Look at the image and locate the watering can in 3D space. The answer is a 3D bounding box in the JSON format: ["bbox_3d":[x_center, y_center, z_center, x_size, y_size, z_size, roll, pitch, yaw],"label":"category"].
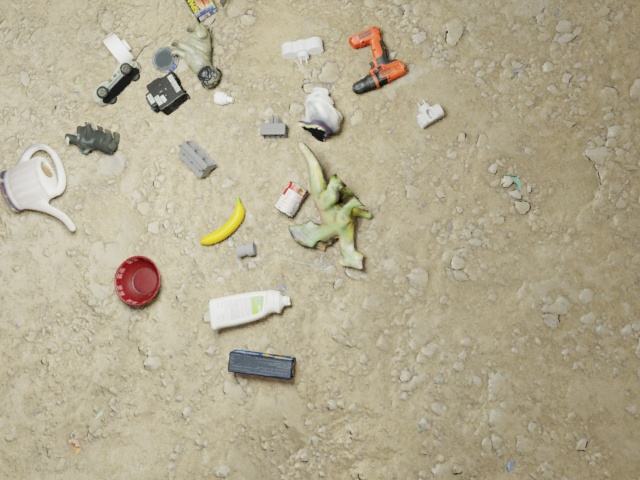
[{"bbox_3d":[-0.967,-0.160,1.764,0.224,0.103,0.350,-22,79,7],"label":"watering can"}]

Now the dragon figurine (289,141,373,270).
[{"bbox_3d":[0.005,-0.079,1.575,0.241,0.122,0.411,-44,88,8],"label":"dragon figurine"}]

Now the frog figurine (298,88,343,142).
[{"bbox_3d":[0.012,-0.411,1.637,0.136,0.122,0.161,24,76,-21],"label":"frog figurine"}]
